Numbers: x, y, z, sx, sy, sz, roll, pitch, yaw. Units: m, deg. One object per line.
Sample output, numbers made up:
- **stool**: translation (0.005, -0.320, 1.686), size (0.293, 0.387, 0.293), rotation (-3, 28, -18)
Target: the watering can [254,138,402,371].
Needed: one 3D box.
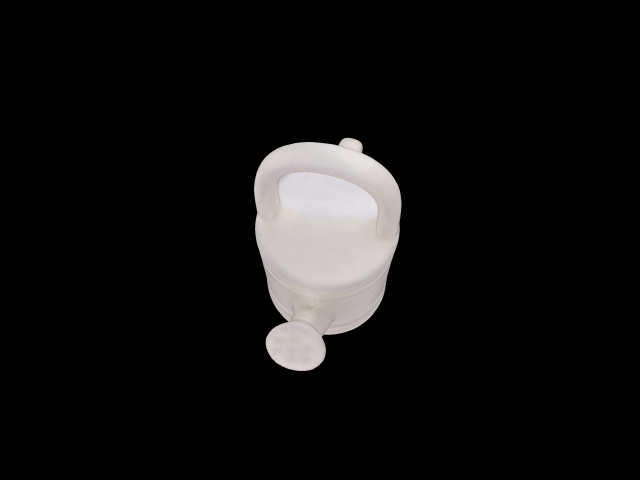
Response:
- **watering can**: translation (0.006, 0.002, 0.400), size (0.101, 0.194, 0.173), rotation (-8, 66, -3)
